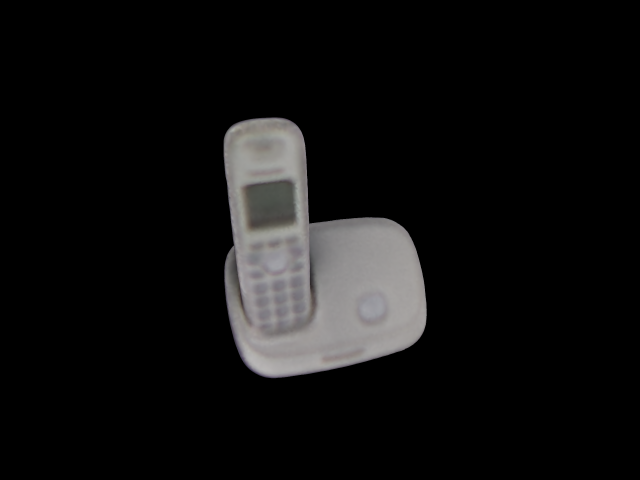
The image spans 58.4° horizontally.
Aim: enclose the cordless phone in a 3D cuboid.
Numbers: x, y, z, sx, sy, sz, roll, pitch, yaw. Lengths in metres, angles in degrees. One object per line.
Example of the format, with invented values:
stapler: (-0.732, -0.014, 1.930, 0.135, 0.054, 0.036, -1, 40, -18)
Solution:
cordless phone: (0.004, 0.001, 0.400, 0.148, 0.185, 0.094, -11, 39, -14)
